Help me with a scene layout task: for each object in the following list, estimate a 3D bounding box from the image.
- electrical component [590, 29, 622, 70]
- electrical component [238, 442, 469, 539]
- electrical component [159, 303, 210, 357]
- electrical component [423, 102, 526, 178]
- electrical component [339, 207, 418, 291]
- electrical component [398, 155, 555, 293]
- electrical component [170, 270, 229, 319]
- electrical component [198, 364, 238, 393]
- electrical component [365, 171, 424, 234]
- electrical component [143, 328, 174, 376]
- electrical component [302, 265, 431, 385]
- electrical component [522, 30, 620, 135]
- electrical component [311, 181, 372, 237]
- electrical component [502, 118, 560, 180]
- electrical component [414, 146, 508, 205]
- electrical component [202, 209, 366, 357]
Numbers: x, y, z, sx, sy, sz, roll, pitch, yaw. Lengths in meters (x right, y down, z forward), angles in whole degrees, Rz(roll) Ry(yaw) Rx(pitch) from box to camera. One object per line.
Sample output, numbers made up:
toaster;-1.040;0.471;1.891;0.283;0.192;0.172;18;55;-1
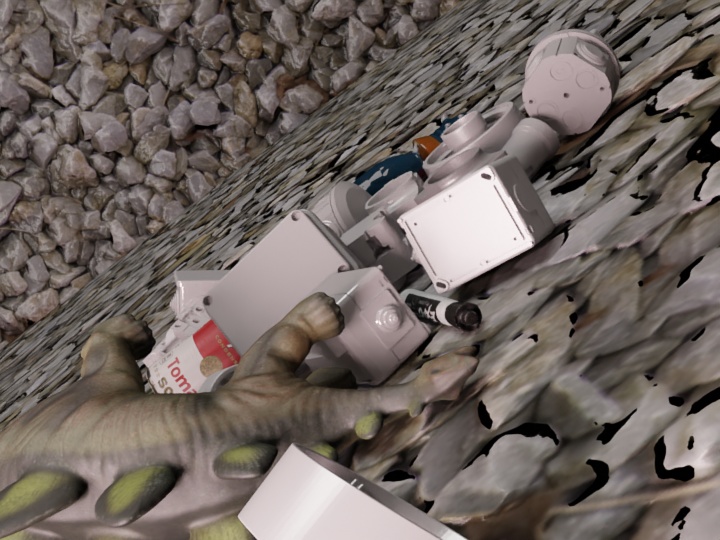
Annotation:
electrical component;0.192;-0.172;0.994;0.076;0.047;0.083;-29;15;35
electrical component;0.005;0.105;0.407;0.064;0.099;0.099;-46;14;-12
electrical component;-0.139;0.068;0.971;0.081;0.063;0.042;20;46;23
electrical component;0.106;-0.107;0.965;0.108;0.060;0.108;-35;13;9
electrical component;0.000;0.000;0.881;0.089;0.055;0.050;-35;13;9
electrical component;0.077;-0.030;0.747;0.096;0.061;0.061;-30;0;31
electrical component;-0.145;0.029;1.106;0.100;0.048;0.100;-1;7;-12
electrical component;-0.090;0.097;0.789;0.055;0.055;0.047;-42;10;-21
electrical component;0.041;-0.048;0.941;0.050;0.055;0.089;-35;13;12
electrical component;-0.189;0.085;1.124;0.055;0.048;0.066;-36;10;42
electrical component;-0.004;0.041;0.732;0.061;0.061;0.096;-43;14;-22
electrical component;0.178;-0.158;0.912;0.080;0.080;0.051;-29;20;33
electrical component;-0.009;-0.037;0.989;0.051;0.080;0.080;-36;11;29
electrical component;0.137;-0.097;0.894;0.046;0.040;0.040;-50;16;-24
electrical component;0.088;-0.060;0.855;0.050;0.055;0.089;-42;13;-20
electrical component;-0.055;0.018;0.824;0.113;0.078;0.057;-43;-22;6
